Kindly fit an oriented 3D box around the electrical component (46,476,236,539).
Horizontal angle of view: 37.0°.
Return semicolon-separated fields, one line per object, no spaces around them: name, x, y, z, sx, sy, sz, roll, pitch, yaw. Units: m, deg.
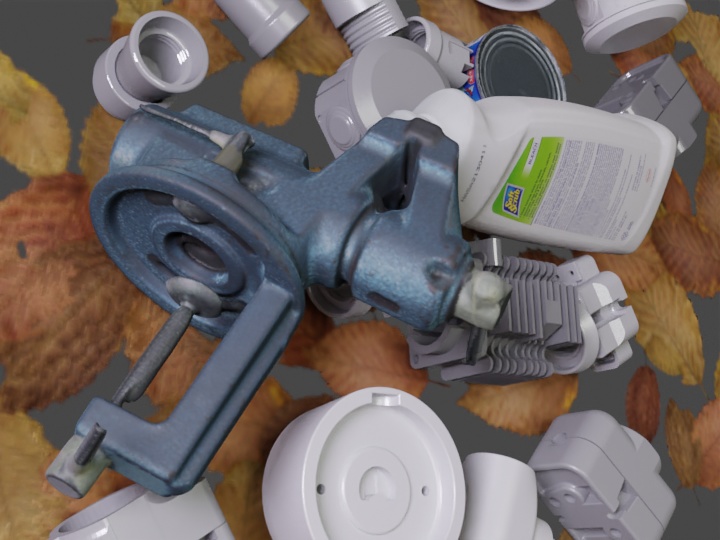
electrical component;-0.110;0.138;0.511;0.089;0.050;0.055;-28;95;-38

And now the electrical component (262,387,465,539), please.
electrical component;-0.003;0.121;0.589;0.108;0.060;0.108;11;71;-34

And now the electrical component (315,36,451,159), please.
electrical component;0.016;-0.100;0.669;0.080;0.051;0.080;11;72;-34

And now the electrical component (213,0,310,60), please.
electrical component;-0.059;-0.155;0.637;0.046;0.040;0.040;46;55;-11

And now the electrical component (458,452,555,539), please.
electrical component;0.091;0.163;0.658;0.079;0.043;0.077;32;61;-27

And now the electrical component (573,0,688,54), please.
electrical component;0.204;-0.201;0.820;0.080;0.080;0.051;-9;78;-38

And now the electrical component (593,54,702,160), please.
electrical component;0.217;-0.113;0.820;0.059;0.054;0.095;53;54;-13

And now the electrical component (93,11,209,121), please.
electrical component;-0.113;-0.106;0.572;0.045;0.055;0.045;11;72;-34

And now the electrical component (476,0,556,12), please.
electrical component;0.104;-0.229;0.743;0.099;0.099;0.064;32;67;-26

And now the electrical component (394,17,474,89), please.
electrical component;0.048;-0.142;0.713;0.046;0.040;0.040;13;70;-40

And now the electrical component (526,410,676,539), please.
electrical component;0.161;0.140;0.710;0.095;0.054;0.059;50;54;-15

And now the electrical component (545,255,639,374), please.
electrical component;0.146;0.036;0.725;0.057;0.058;0.078;-25;93;-41

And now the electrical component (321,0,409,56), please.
electrical component;-0.001;-0.171;0.681;0.043;0.043;0.081;-33;98;-38

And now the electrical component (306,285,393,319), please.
electrical component;0.000;0.000;0.634;0.055;0.048;0.066;-28;95;-46
